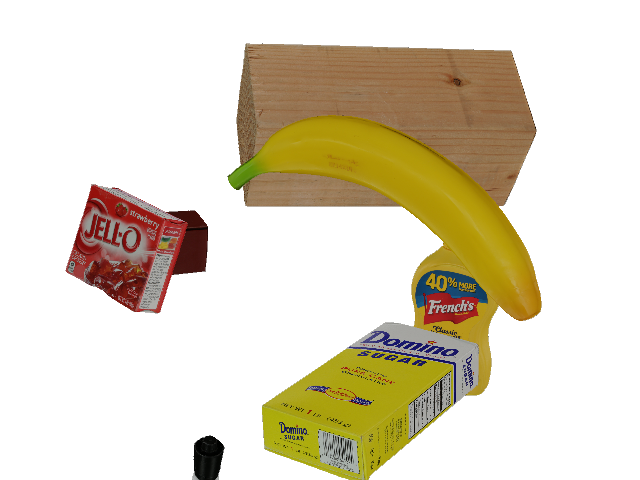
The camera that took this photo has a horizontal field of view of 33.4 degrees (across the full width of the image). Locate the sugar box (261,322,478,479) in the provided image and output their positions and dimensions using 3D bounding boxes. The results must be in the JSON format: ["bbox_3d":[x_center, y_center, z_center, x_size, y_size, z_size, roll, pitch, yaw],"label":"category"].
[{"bbox_3d":[0.044,0.120,0.839,0.093,0.048,0.175,12,27,33],"label":"sugar box"}]

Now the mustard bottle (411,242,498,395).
[{"bbox_3d":[0.146,0.068,1.163,0.096,0.192,0.058,11,15,20],"label":"mustard bottle"}]

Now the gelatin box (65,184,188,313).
[{"bbox_3d":[-0.148,0.005,0.806,0.089,0.073,0.030,25,10,36],"label":"gelatin box"}]

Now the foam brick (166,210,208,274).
[{"bbox_3d":[-0.161,0.003,1.113,0.078,0.051,0.053,-5,23,-18],"label":"foam brick"}]

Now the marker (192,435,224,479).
[{"bbox_3d":[-0.077,0.175,0.693,0.020,0.121,0.020,7,31,-4],"label":"marker"}]

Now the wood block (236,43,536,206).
[{"bbox_3d":[0.045,-0.086,0.811,0.206,0.091,0.090,0,-37,-11],"label":"wood block"}]

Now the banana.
[{"bbox_3d":[0.045,-0.025,0.610,0.198,0.070,0.037,25,13,18],"label":"banana"}]
